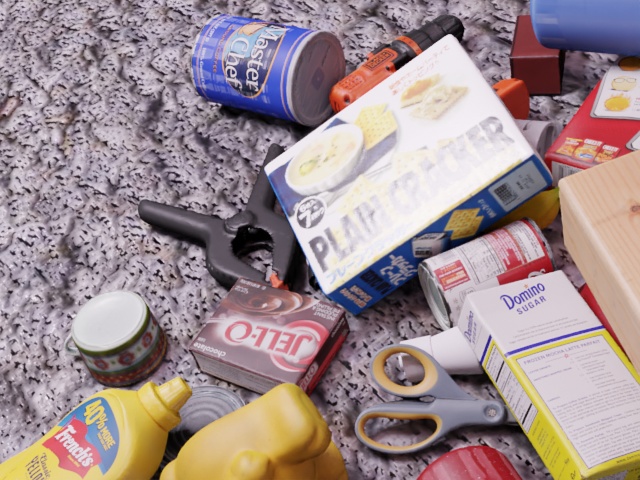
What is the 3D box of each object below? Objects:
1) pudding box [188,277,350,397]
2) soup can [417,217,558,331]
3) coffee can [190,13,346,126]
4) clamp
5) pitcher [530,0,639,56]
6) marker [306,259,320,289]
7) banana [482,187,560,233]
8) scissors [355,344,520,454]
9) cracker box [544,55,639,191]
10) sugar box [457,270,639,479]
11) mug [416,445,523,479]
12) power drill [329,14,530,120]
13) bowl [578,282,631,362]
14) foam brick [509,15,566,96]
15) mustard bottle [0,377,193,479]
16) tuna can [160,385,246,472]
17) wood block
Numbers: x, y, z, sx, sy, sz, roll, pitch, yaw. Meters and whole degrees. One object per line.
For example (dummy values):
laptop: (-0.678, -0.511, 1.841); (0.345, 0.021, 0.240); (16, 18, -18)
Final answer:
pudding box: (-0.043, 0.087, 0.929); (0.114, 0.039, 0.090); (14, 50, 28)
soup can: (0.143, 0.030, 0.911); (0.102, 0.068, 0.068); (-23, 43, -6)
coffee can: (-0.057, -0.189, 1.176); (0.140, 0.103, 0.102); (17, 52, 31)
clamp: (-0.086, -0.007, 1.042); (0.164, 0.036, 0.210); (-21, 44, -4)
pitcher: (0.329, -0.229, 0.992); (0.243, 0.149, 0.145); (7, 60, 26)
marker: (-0.007, 0.001, 1.023); (0.020, 0.020, 0.121); (-13, 43, 4)
banana: (0.149, -0.044, 1.000); (0.198, 0.037, 0.069); (21, 75, 43)
scissors: (0.124, 0.118, 0.838); (0.202, 0.016, 0.096); (-11, 73, 6)
cracker box: (0.329, -0.097, 0.986); (0.164, 0.072, 0.213); (19, 52, 31)
sugar box: (0.185, 0.106, 0.804); (0.093, 0.048, 0.176); (-12, 47, -20)
mug: (0.101, 0.201, 0.731); (0.117, 0.093, 0.081); (-25, 38, -5)
power drill: (0.129, -0.163, 1.127); (0.184, 0.057, 0.188); (-38, 44, -17)
bowl: (0.278, 0.053, 0.856); (0.162, 0.055, 0.162); (-9, 44, 8)
foam brick: (0.232, -0.196, 1.132); (0.051, 0.053, 0.078); (1, 46, 18)
mustard bottle: (-0.179, 0.173, 0.834); (0.191, 0.058, 0.096); (-38, 40, -1)
tuna can: (-0.095, 0.162, 0.873); (0.086, 0.034, 0.086); (-7, 46, 7)
wood block: (0.258, 0.038, 0.770); (0.091, 0.090, 0.206); (-21, 50, 1)
